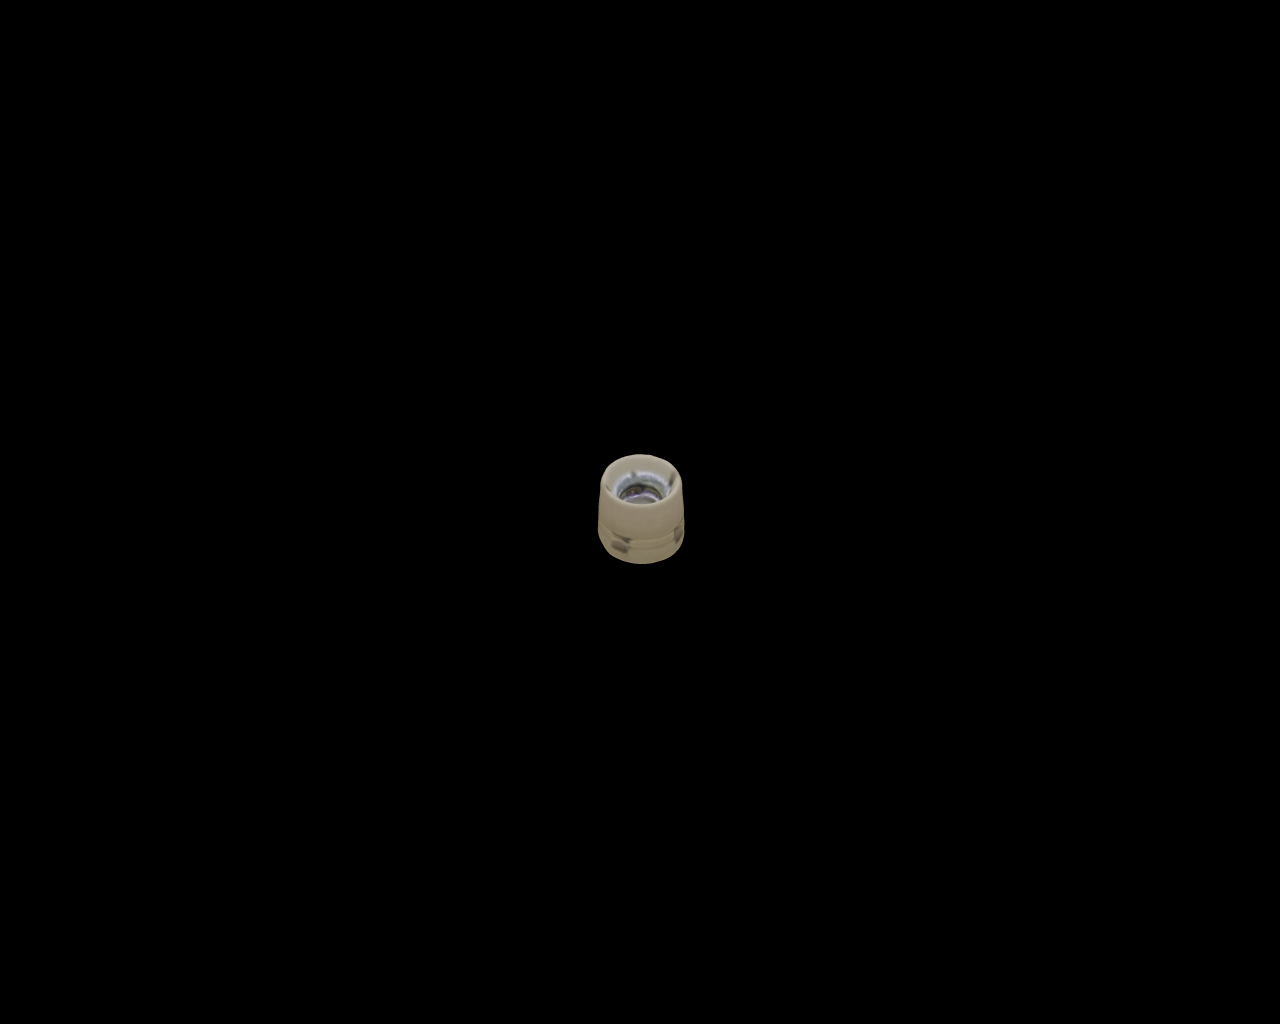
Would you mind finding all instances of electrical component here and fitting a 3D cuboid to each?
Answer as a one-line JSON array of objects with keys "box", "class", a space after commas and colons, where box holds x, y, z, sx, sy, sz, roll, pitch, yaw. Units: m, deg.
[{"box": [0.001, -0.003, 0.650, 0.055, 0.047, 0.055, 0, 43, 0], "class": "electrical component"}]
